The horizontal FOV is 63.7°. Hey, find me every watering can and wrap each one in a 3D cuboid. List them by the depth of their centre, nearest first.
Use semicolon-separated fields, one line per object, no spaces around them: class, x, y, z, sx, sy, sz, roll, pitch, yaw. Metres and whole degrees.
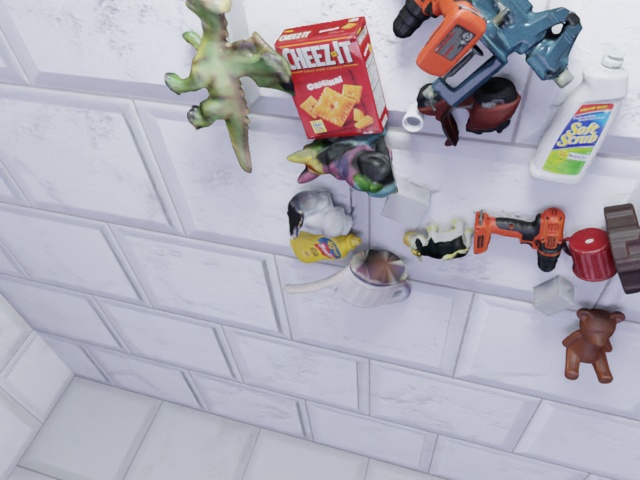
watering can;0.089;0.113;1.380;0.347;0.106;0.219;7;144;-11

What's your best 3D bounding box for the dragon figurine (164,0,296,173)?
dragon figurine;-0.154;-0.295;0.997;0.243;0.125;0.402;3;139;37

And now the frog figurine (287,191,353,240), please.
frog figurine;0.004;-0.064;1.266;0.160;0.125;0.134;-8;136;-23
